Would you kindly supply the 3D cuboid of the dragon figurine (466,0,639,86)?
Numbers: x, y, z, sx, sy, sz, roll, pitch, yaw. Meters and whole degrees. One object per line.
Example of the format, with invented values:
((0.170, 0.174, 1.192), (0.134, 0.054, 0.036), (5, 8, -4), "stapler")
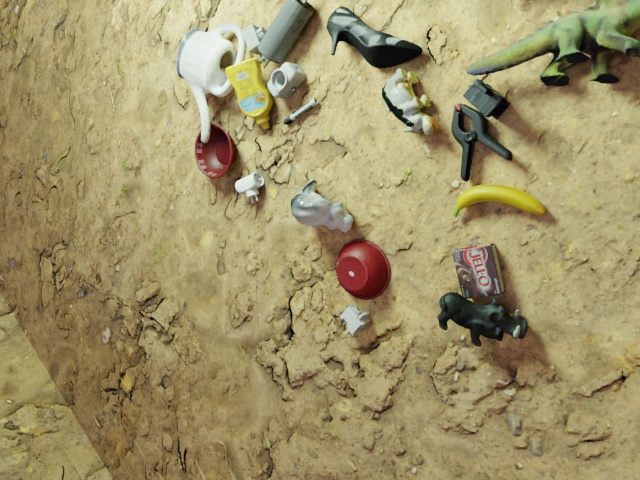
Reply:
((0.490, -0.427, 0.968), (0.411, 0.121, 0.244), (11, 85, 33), "dragon figurine")

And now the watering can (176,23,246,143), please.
((-0.337, -0.478, 1.512), (0.226, 0.104, 0.345), (30, 101, 27), "watering can")

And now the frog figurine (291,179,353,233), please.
((0.004, -0.067, 1.333), (0.160, 0.124, 0.135), (50, 155, 9), "frog figurine")
